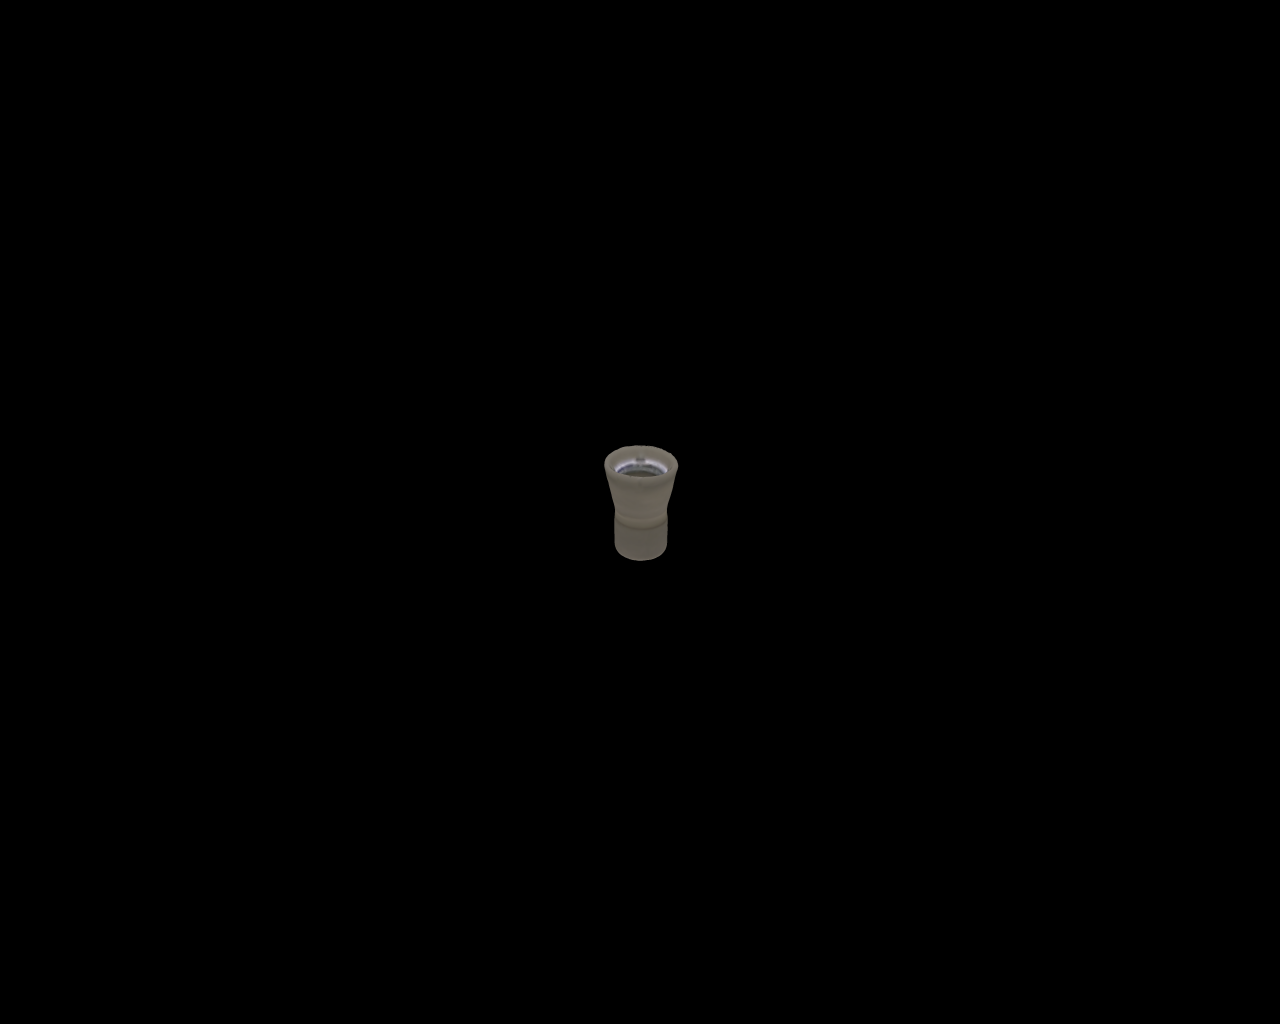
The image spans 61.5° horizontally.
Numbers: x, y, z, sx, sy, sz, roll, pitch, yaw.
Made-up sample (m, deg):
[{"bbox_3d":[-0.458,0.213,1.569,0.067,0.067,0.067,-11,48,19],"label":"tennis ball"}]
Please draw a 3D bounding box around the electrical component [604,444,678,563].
[{"bbox_3d":[0.001,-0.003,0.650,0.044,0.065,0.044,0,31,0],"label":"electrical component"}]
